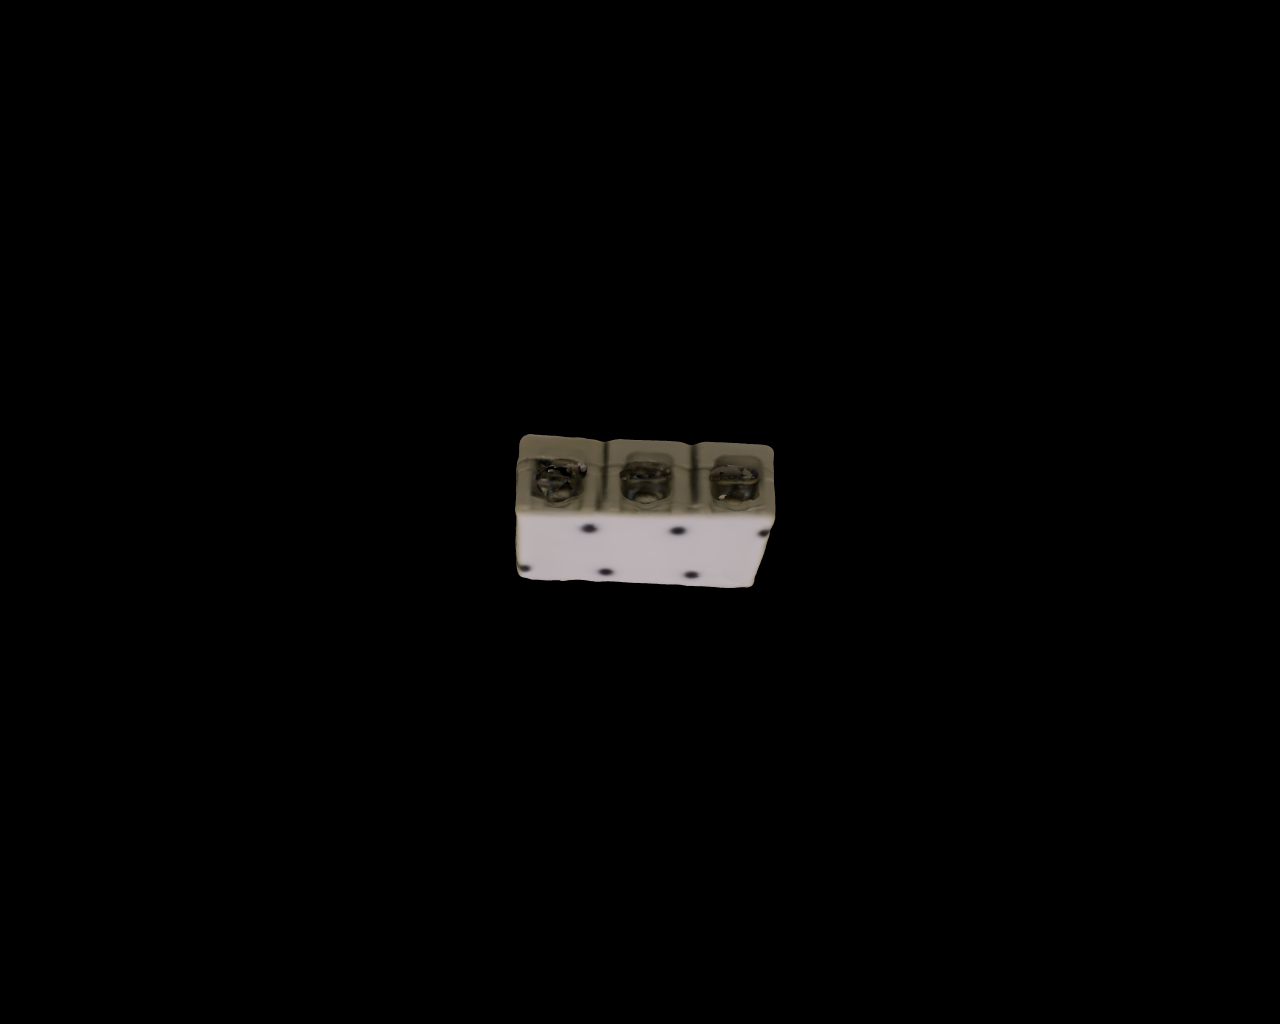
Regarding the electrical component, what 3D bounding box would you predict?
[{"bbox_3d":[0.001,-0.003,0.650,0.150,0.062,0.089,3,-32,-5],"label":"electrical component"}]
